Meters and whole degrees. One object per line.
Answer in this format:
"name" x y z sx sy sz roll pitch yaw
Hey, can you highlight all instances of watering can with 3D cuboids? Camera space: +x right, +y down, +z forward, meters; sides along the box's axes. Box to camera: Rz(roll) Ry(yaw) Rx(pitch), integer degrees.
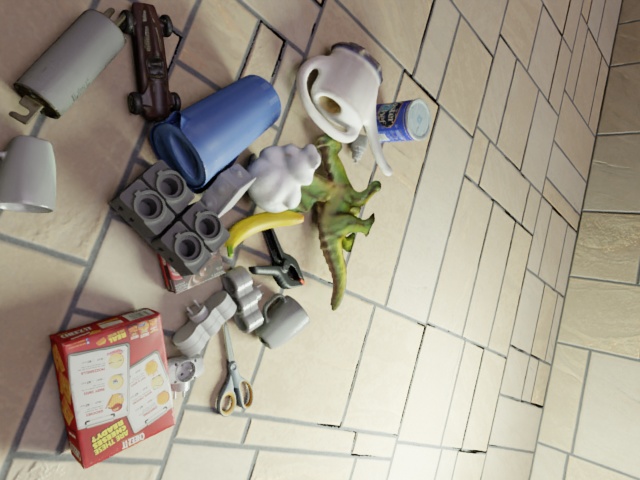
"watering can" 0.086 -0.321 1.225 0.343 0.104 0.227 36 68 -33

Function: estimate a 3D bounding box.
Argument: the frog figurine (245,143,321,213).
"frog figurine" -0.072 -0.127 1.043 0.124 0.158 0.136 -34 110 -53

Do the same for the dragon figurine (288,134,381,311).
"dragon figurine" 0.004 -0.060 1.198 0.241 0.121 0.415 21 76 -26
